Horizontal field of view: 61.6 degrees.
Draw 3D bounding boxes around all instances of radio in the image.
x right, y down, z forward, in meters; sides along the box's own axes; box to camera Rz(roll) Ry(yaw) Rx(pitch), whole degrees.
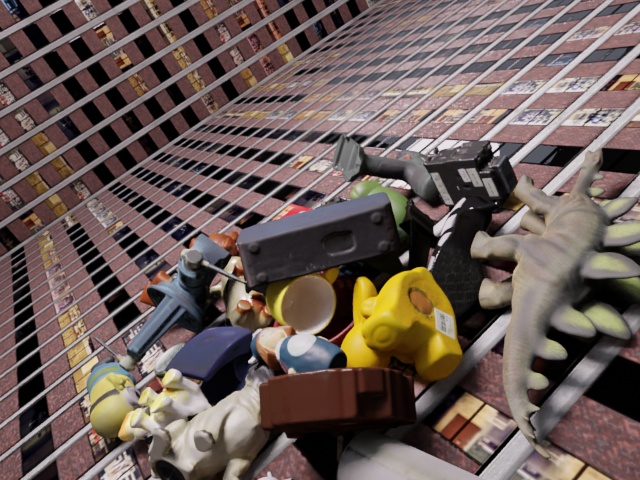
[{"bbox_3d":[-0.002,-0.002,0.772,0.230,0.073,0.131,-16,12,2],"label":"radio"}]

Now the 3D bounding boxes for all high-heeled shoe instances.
[{"bbox_3d":[0.193,0.032,0.804,0.249,0.086,0.145,-55,3,-15],"label":"high-heeled shoe"}]

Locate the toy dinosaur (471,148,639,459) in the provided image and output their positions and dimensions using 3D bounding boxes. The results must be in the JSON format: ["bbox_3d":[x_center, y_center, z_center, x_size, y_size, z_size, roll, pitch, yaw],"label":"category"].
[{"bbox_3d":[0.288,0.036,0.650,0.199,0.105,0.471,5,48,44],"label":"toy dinosaur"}]

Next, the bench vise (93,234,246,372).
[{"bbox_3d":[-0.243,0.112,0.894,0.240,0.129,0.223,-53,7,-29],"label":"bench vise"}]

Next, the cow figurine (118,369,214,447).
[{"bbox_3d":[-0.229,0.265,0.801,0.167,0.098,0.068,-39,25,35],"label":"cow figurine"}]

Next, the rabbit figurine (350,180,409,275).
[{"bbox_3d":[0.082,-0.002,0.909,0.170,0.121,0.159,-29,45,-31],"label":"rabbit figurine"}]

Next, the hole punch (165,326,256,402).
[{"bbox_3d":[-0.161,0.183,0.831,0.142,0.092,0.116,-8,51,43],"label":"hole punch"}]

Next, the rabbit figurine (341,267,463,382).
[{"bbox_3d":[0.078,0.116,0.687,0.173,0.122,0.162,-55,25,35],"label":"rabbit figurine"}]

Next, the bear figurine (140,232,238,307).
[{"bbox_3d":[-0.252,0.054,1.072,0.195,0.132,0.120,-61,7,14],"label":"bear figurine"}]

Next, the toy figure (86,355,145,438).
[{"bbox_3d":[-0.357,0.269,0.924,0.089,0.082,0.180,-50,36,-12],"label":"toy figure"}]

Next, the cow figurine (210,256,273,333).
[{"bbox_3d":[-0.140,0.102,0.971,0.127,0.085,0.195,-61,30,30],"label":"cow figurine"}]

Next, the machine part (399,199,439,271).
[{"bbox_3d":[0.145,0.014,0.800,0.039,0.084,0.139,-11,53,36],"label":"machine part"}]

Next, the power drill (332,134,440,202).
[{"bbox_3d":[0.132,-0.145,1.052,0.086,0.207,0.232,-67,25,19],"label":"power drill"}]

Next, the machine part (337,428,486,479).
[{"bbox_3d":[0.098,0.244,0.510,0.243,0.079,0.079,4,43,48],"label":"machine part"}]

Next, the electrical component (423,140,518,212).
[{"bbox_3d":[0.258,-0.104,0.903,0.134,0.114,0.058,5,48,49],"label":"electrical component"}]

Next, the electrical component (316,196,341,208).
[{"bbox_3d":[0.017,-0.062,1.175,0.063,0.021,0.094,-17,29,23],"label":"electrical component"}]

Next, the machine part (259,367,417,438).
[{"bbox_3d":[0.021,0.183,0.598,0.179,0.179,0.056,-16,62,26],"label":"machine part"}]

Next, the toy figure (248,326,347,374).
[{"bbox_3d":[-0.036,0.143,0.696,0.155,0.057,0.064,9,13,39],"label":"toy figure"}]

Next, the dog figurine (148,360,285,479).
[{"bbox_3d":[-0.126,0.245,0.733,0.172,0.121,0.190,-10,19,28],"label":"dog figurine"}]

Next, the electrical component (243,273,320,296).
[{"bbox_3d":[-0.057,0.064,0.880,0.119,0.047,0.075,12,36,20],"label":"electrical component"}]
